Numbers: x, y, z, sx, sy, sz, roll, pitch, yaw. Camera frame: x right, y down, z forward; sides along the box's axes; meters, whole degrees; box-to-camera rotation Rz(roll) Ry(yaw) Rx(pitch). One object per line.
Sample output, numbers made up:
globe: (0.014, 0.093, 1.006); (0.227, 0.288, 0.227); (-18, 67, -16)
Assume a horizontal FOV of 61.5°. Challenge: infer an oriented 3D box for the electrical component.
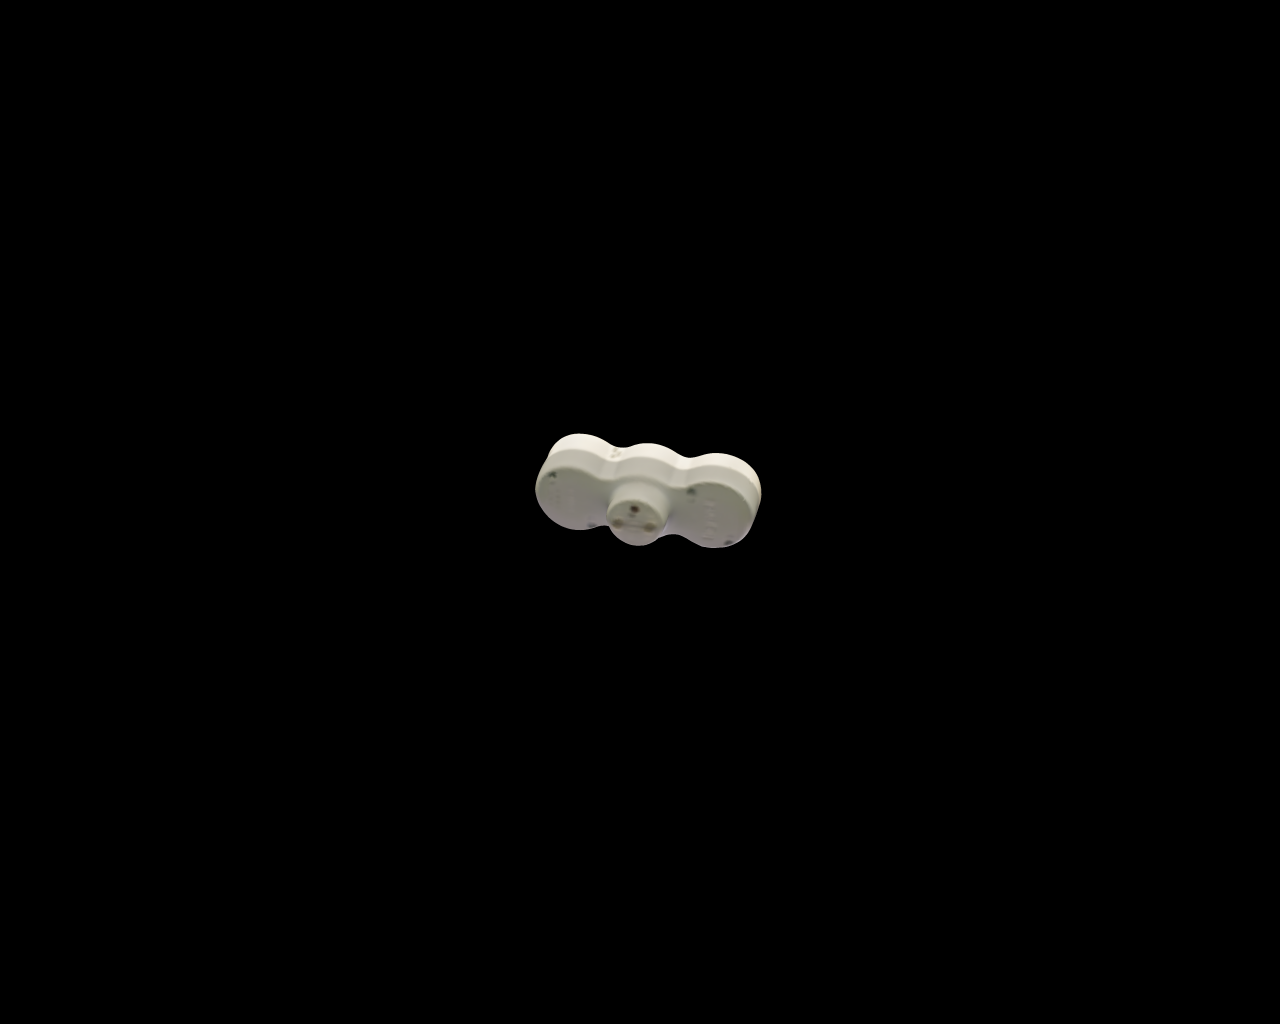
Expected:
electrical component: (0.001, -0.003, 0.650); (0.138, 0.052, 0.074); (8, 36, 11)
